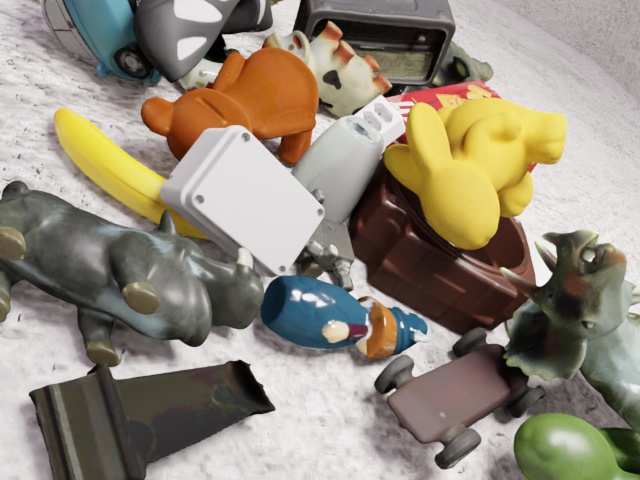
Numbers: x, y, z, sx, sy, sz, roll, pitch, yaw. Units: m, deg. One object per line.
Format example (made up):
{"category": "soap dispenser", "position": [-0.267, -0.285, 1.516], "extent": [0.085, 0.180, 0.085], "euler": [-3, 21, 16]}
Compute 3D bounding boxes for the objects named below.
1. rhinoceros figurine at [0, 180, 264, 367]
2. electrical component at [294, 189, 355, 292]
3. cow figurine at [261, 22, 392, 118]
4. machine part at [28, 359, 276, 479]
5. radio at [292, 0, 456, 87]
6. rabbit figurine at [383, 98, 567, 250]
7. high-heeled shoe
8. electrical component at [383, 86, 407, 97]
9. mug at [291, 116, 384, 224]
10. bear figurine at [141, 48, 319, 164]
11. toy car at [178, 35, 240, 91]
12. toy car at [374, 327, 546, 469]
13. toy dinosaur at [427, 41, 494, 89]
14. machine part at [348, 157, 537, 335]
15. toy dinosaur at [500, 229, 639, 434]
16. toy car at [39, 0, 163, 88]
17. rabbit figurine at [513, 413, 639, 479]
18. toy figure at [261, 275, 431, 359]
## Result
{"category": "rhinoceros figurine", "position": [-0.132, 0.024, 0.371], "extent": [0.190, 0.073, 0.112], "euler": [21, 27, -17]}
{"category": "electrical component", "position": [-0.001, -0.002, 0.525], "extent": [0.078, 0.045, 0.102], "euler": [19, 38, -20]}
{"category": "cow figurine", "position": [-0.005, -0.223, 0.731], "extent": [0.194, 0.127, 0.085], "euler": [15, 39, -50]}
{"category": "machine part", "position": [-0.097, 0.105, 0.330], "extent": [0.139, 0.039, 0.084], "euler": [-2, 45, -39]}
{"category": "radio", "position": [0.077, -0.303, 0.800], "extent": [0.230, 0.131, 0.073], "euler": [-2, 63, -14]}
{"category": "rabbit figurine", "position": [0.147, -0.070, 0.527], "extent": [0.162, 0.122, 0.173], "euler": [32, 54, -1]}
{"category": "high-heeled shoe", "position": [-0.105, -0.224, 0.591], "extent": [0.248, 0.086, 0.145], "euler": [-9, 81, -59]}
{"category": "electrical component", "position": [0.084, -0.303, 0.933], "extent": [0.134, 0.058, 0.115], "euler": [45, 34, 13]}
{"category": "mug", "position": [0.028, -0.080, 0.586], "extent": [0.109, 0.107, 0.081], "euler": [-20, 64, -47]}
{"category": "bear figurine", "position": [-0.084, -0.113, 0.550], "extent": [0.120, 0.132, 0.196], "euler": [36, 53, 4]}
{"category": "toy car", "position": [-0.156, -0.250, 0.676], "extent": [0.073, 0.056, 0.202], "euler": [3, 44, -32]}
{"category": "toy car", "position": [0.122, 0.132, 0.465], "extent": [0.202, 0.053, 0.089], "euler": [-6, 48, -48]}
{"category": "toy dinosaur", "position": [0.237, -0.317, 1.005], "extent": [0.472, 0.105, 0.198], "euler": [44, 24, 24]}
{"category": "machine part", "position": [0.139, -0.007, 0.612], "extent": [0.201, 0.087, 0.201], "euler": [29, 34, -8]}
{"category": "toy dinosaur", "position": [0.322, 0.115, 0.511], "extent": [0.404, 0.131, 0.192], "euler": [23, 11, -35]}
{"category": "toy car", "position": [-0.227, -0.231, 0.548], "extent": [0.103, 0.161, 0.109], "euler": [-11, 51, 10]}
{"category": "rabbit figurine", "position": [0.234, 0.202, 0.419], "extent": [0.159, 0.121, 0.170], "euler": [-7, 52, -52]}
{"category": "toy figure", "position": [0.026, 0.068, 0.457], "extent": [0.154, 0.058, 0.064], "euler": [20, 44, -29]}
